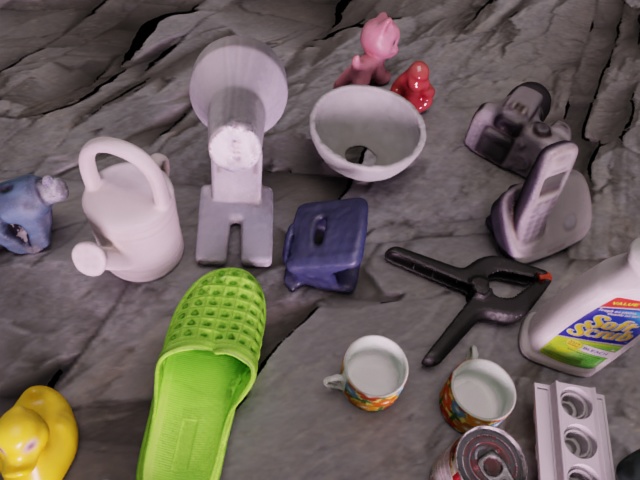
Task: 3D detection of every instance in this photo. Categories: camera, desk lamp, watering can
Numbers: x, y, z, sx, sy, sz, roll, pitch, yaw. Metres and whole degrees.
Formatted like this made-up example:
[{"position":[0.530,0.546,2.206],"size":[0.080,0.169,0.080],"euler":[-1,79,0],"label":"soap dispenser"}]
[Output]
[{"position":[0.316,-0.180,0.865],"size":[0.143,0.101,0.137],"euler":[32,59,14],"label":"camera"},{"position":[-0.098,-0.106,0.696],"size":[0.118,0.213,0.203],"euler":[0,56,-7],"label":"desk lamp"},{"position":[-0.214,-0.035,0.646],"size":[0.101,0.194,0.172],"euler":[-2,57,-8],"label":"watering can"}]

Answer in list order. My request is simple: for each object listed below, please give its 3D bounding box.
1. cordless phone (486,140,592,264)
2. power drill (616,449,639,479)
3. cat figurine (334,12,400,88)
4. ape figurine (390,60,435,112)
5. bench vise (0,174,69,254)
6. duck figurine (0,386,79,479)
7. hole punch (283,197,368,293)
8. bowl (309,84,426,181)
[{"position":[0.305,-0.061,0.733],"size":[0.148,0.185,0.094],"euler":[-22,62,-20],"label":"cordless phone"},{"position":[0.323,0.296,0.484],"size":[0.076,0.208,0.229],"euler":[-20,61,-18],"label":"power drill"},{"position":[0.082,-0.299,0.905],"size":[0.067,0.118,0.128],"euler":[32,58,14],"label":"cat figurine"},{"position":[0.143,-0.235,0.886],"size":[0.078,0.092,0.076],"euler":[-2,57,-8],"label":"ape figurine"},{"position":[-0.402,-0.069,0.630],"size":[0.208,0.220,0.121],"euler":[-23,62,-20],"label":"bench vise"},{"position":[-0.283,0.187,0.555],"size":[0.077,0.086,0.104],"euler":[-4,57,-9],"label":"duck figurine"},{"position":[0.007,0.003,0.711],"size":[0.101,0.091,0.108],"euler":[9,56,-1],"label":"hole punch"},{"position":[0.064,-0.142,0.824],"size":[0.167,0.075,0.167],"euler":[3,56,-5],"label":"bowl"}]
